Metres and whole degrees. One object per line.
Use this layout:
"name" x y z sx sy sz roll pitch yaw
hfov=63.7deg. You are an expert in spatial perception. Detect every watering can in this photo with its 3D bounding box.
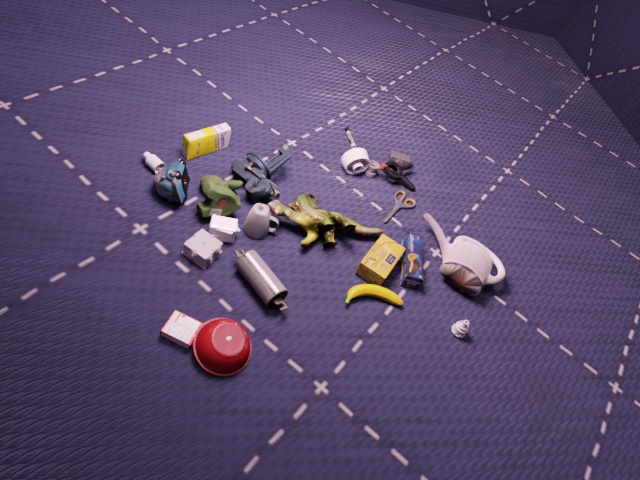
"watering can" 0.478 0.056 1.788 0.349 0.101 0.229 33 47 9

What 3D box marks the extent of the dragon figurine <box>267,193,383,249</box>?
"dragon figurine" 0.005 -0.088 1.757 0.411 0.120 0.247 0 42 -36
